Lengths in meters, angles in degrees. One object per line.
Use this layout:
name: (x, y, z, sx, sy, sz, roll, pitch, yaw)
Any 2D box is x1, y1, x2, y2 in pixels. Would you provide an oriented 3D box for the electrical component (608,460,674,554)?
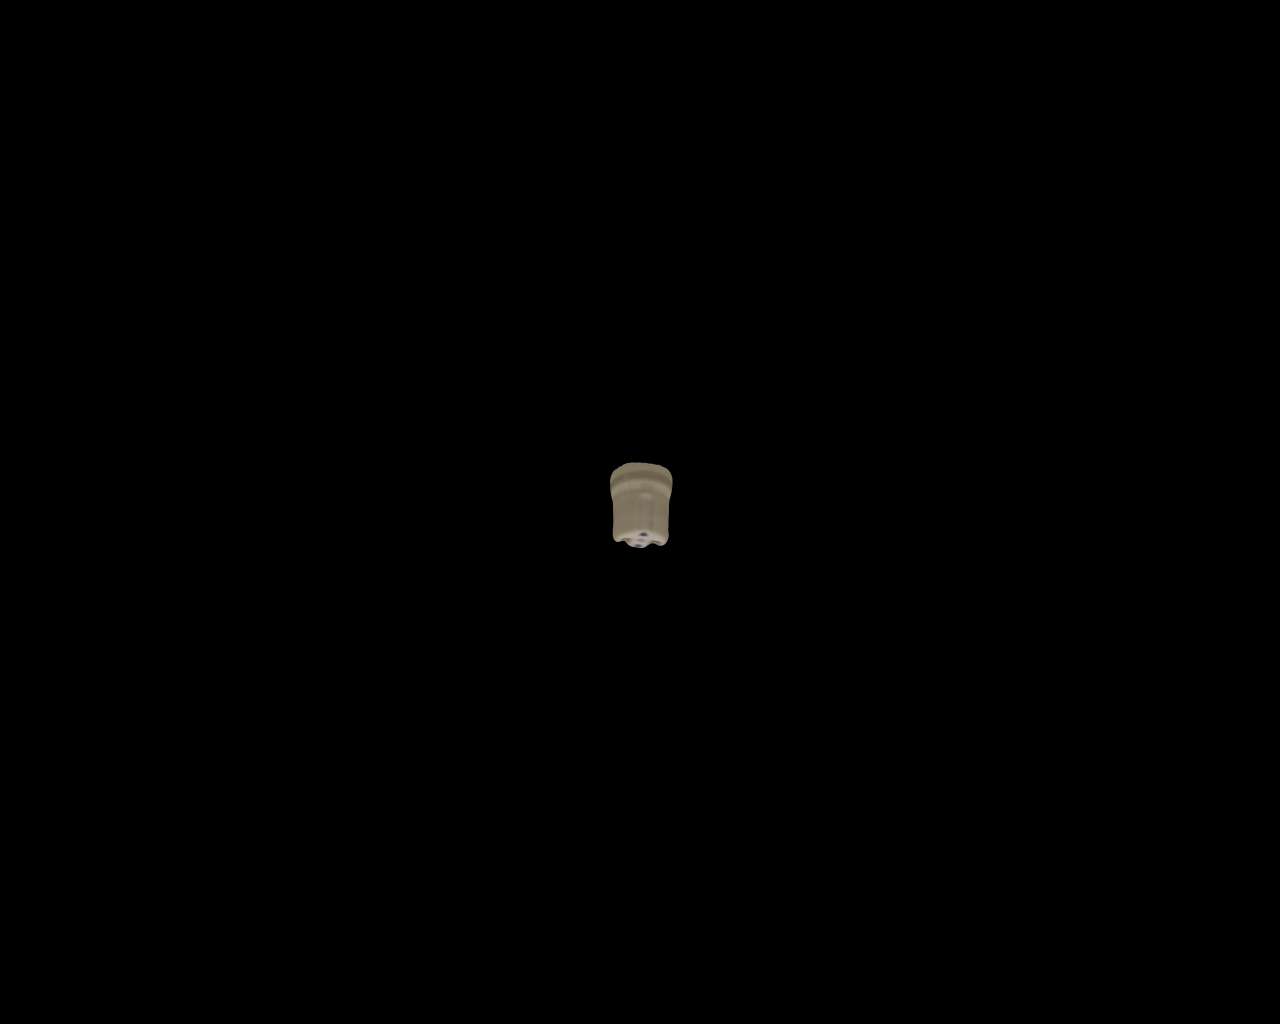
electrical component: (0.001, -0.003, 0.650, 0.040, 0.046, 0.040, 0, -27, 0)
